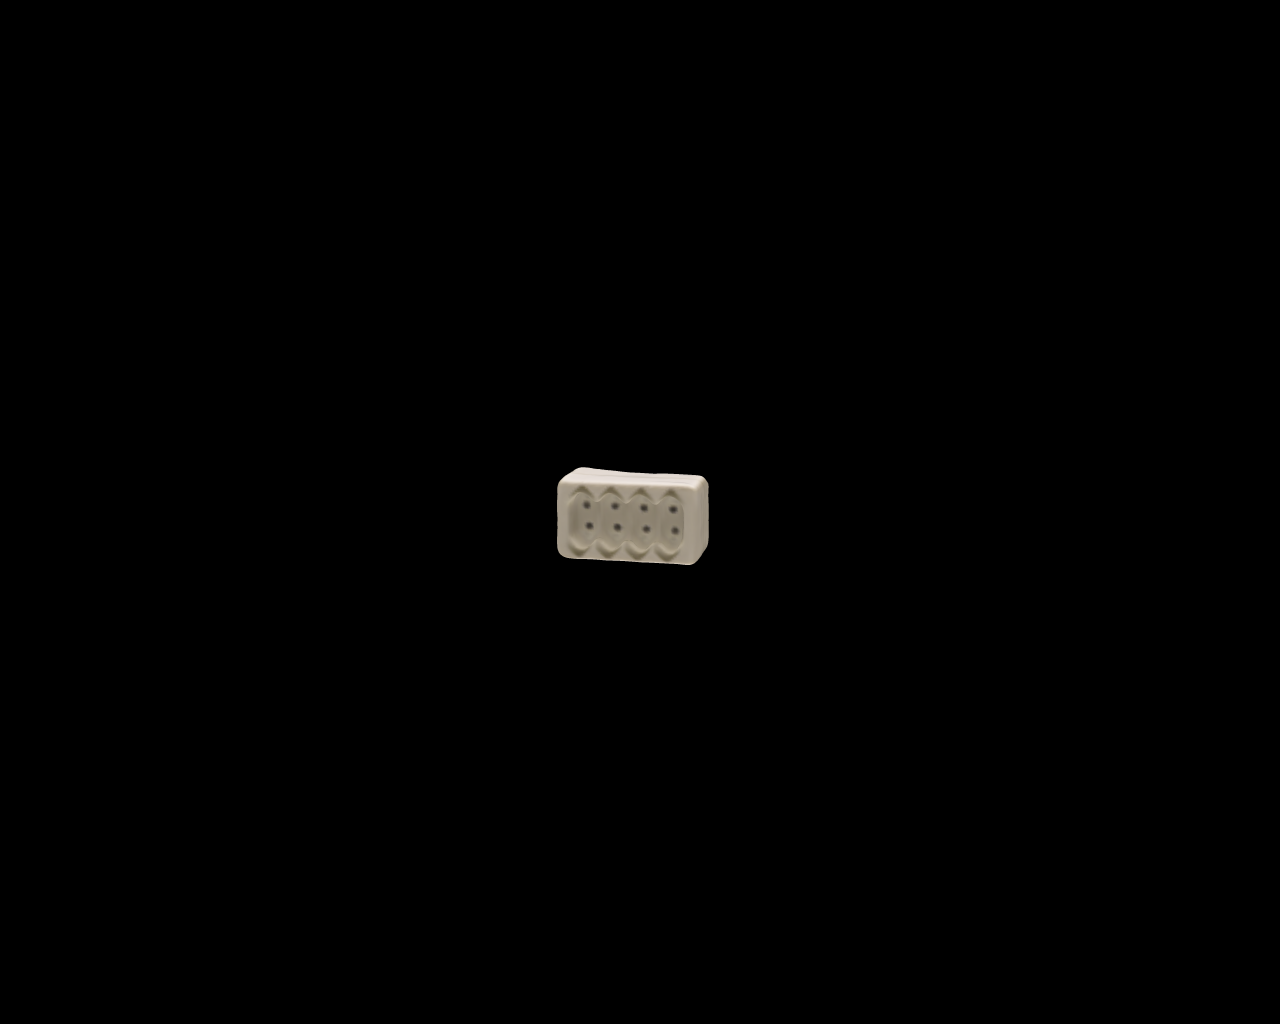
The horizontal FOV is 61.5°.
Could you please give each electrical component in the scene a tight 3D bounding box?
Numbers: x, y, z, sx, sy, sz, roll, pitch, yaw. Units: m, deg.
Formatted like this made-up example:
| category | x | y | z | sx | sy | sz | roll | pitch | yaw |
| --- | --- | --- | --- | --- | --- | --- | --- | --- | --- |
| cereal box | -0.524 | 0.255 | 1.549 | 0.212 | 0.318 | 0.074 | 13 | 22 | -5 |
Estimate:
| category | x | y | z | sx | sy | sz | roll | pitch | yaw |
| --- | --- | --- | --- | --- | --- | --- | --- | --- | --- |
| electrical component | 0.001 | -0.003 | 0.650 | 0.083 | 0.047 | 0.076 | 4 | 16 | 14 |
